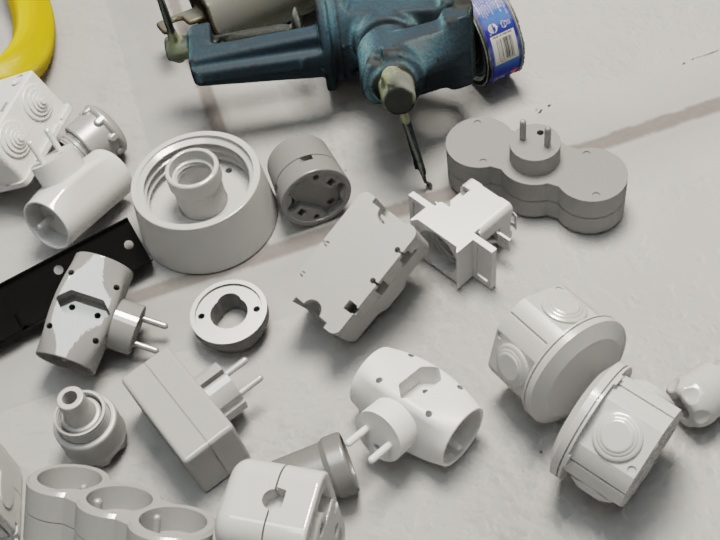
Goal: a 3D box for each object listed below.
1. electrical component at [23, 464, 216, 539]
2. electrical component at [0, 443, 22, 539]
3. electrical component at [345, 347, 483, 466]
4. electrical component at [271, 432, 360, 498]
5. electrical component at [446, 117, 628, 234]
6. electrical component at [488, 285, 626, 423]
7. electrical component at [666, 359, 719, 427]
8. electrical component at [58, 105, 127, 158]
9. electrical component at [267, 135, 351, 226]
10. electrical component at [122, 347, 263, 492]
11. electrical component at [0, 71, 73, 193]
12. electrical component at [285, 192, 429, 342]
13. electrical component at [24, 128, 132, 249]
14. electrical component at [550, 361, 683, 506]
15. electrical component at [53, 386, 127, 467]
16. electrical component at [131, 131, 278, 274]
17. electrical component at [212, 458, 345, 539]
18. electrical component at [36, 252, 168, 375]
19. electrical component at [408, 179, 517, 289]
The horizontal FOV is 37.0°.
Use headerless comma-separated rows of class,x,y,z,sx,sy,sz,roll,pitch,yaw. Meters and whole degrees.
electrical component,-0.147,0.172,0.647,0.138,0.073,0.052,12,11,32
electrical component,-0.272,0.142,0.684,0.096,0.061,0.061,-11,53,0
electrical component,0.024,0.095,0.682,0.077,0.043,0.079,32,45,27
electrical component,-0.028,0.128,0.675,0.046,0.040,0.040,-20,53,0
electrical component,0.128,-0.081,0.787,0.138,0.073,0.052,19,58,21
electrical component,0.125,0.053,0.684,0.080,0.080,0.051,-33,50,-16
electrical component,0.227,0.073,0.682,0.061,0.035,0.035,-29,55,-16
electrical component,-0.224,-0.099,0.871,0.062,0.048,0.048,-44,59,-15
electrical component,-0.040,-0.069,0.816,0.055,0.055,0.047,-20,50,-7
electrical component,-0.100,0.087,0.712,0.076,0.047,0.083,-37,55,-14
electrical component,-0.293,-0.109,0.866,0.100,0.048,0.099,-8,48,33
electrical component,0.000,0.000,0.743,0.050,0.056,0.089,39,90,18
electrical component,-0.224,-0.069,0.819,0.044,0.079,0.077,-9,30,40
electrical component,0.153,0.100,0.645,0.051,0.080,0.080,33,64,22
electrical component,-0.180,0.099,0.703,0.043,0.062,0.043,-4,53,5
electrical component,-0.121,-0.058,0.814,0.108,0.060,0.108,-4,53,5
electrical component,-0.048,0.152,0.623,0.059,0.095,0.053,7,54,14
electrical component,-0.176,0.036,0.759,0.079,0.043,0.077,19,71,-4
electrical component,0.075,-0.029,0.777,0.064,0.042,0.081,-38,58,-24
